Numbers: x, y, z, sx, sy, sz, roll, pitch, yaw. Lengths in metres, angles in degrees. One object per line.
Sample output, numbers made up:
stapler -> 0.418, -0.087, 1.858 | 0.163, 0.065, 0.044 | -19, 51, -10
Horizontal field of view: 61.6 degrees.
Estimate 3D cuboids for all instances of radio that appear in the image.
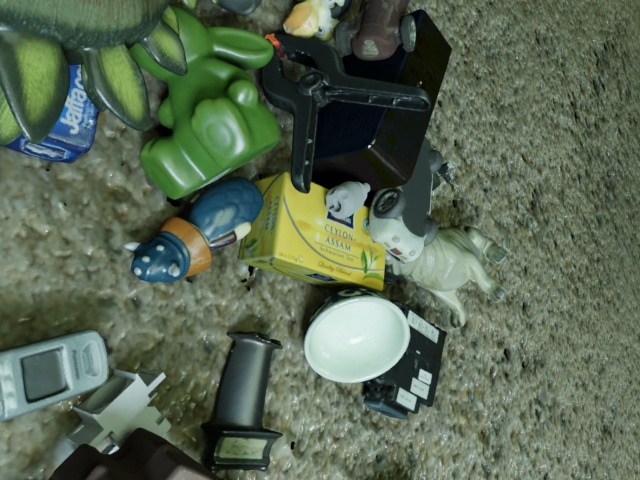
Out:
radio -> 0.068, -0.165, 0.662 | 0.073, 0.131, 0.229 | 41, 57, -32

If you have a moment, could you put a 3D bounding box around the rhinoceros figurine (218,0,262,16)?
rhinoceros figurine -> -0.139, -0.295, 0.533 | 0.190, 0.073, 0.112 | 18, 82, -42

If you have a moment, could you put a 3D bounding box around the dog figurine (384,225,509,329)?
dog figurine -> 0.153, 0.008, 0.751 | 0.190, 0.121, 0.172 | 34, 26, -16

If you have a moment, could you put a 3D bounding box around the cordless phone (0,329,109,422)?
cordless phone -> -0.231, 0.142, 0.369 | 0.184, 0.089, 0.146 | -11, 90, -48

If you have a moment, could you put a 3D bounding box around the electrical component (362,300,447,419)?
electrical component -> 0.102, 0.158, 0.697 | 0.114, 0.058, 0.134 | 37, 61, -32

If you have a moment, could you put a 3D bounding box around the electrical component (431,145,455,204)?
electrical component -> 0.159, -0.095, 0.797 | 0.102, 0.045, 0.078 | -29, 105, -42

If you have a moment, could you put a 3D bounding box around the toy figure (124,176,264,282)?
toy figure -> -0.115, -0.005, 0.512 | 0.154, 0.064, 0.057 | -45, 132, -38

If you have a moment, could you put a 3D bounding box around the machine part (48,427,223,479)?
machine part -> -0.144, 0.263, 0.402 | 0.201, 0.087, 0.201 | -53, 126, -22

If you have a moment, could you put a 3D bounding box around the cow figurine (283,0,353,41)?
cow figurine -> 0.005, -0.302, 0.670 | 0.098, 0.068, 0.167 | 32, 64, -47

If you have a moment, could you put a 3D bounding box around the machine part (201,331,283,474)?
machine part -> -0.074, 0.163, 0.545 | 0.084, 0.039, 0.139 | 14, 76, -33

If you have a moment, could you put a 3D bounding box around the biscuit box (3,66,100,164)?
biscuit box -> -0.209, -0.168, 0.448 | 0.059, 0.063, 0.202 | 17, 72, -40

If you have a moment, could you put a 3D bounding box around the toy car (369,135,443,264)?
toy car -> 0.105, -0.066, 0.655 | 0.073, 0.056, 0.202 | 35, 48, -28

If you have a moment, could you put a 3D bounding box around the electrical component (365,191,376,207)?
electrical component -> 0.084, -0.078, 0.723 | 0.119, 0.048, 0.074 | 4, 80, -45

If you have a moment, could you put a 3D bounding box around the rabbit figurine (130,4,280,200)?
rabbit figurine -> -0.108, -0.151, 0.505 | 0.159, 0.121, 0.170 | -39, 102, -45

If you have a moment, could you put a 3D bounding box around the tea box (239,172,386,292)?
tea box -> -0.001, -0.002, 0.615 | 0.169, 0.068, 0.098 | 18, 71, -40

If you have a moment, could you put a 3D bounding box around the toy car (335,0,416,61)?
toy car -> 0.079, -0.292, 0.637 | 0.053, 0.089, 0.202 | 59, 41, -53

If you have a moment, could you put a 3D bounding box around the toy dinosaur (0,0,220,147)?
toy dinosaur -> -0.177, -0.153, 0.297 | 0.471, 0.105, 0.198 | -26, 116, -55
